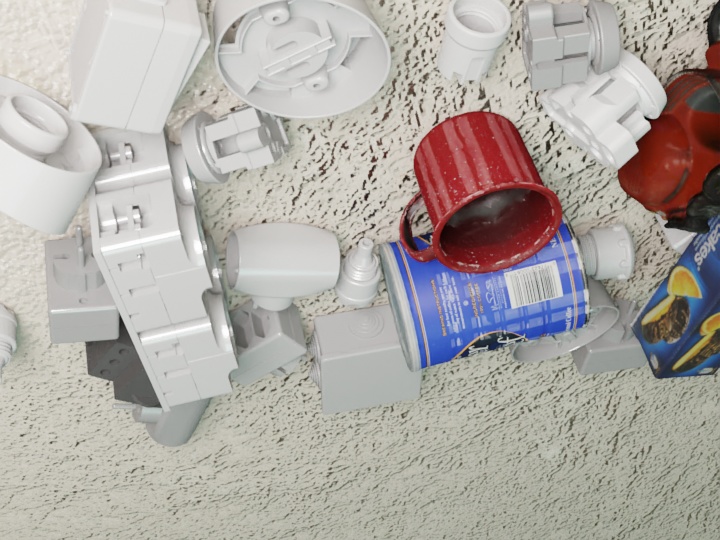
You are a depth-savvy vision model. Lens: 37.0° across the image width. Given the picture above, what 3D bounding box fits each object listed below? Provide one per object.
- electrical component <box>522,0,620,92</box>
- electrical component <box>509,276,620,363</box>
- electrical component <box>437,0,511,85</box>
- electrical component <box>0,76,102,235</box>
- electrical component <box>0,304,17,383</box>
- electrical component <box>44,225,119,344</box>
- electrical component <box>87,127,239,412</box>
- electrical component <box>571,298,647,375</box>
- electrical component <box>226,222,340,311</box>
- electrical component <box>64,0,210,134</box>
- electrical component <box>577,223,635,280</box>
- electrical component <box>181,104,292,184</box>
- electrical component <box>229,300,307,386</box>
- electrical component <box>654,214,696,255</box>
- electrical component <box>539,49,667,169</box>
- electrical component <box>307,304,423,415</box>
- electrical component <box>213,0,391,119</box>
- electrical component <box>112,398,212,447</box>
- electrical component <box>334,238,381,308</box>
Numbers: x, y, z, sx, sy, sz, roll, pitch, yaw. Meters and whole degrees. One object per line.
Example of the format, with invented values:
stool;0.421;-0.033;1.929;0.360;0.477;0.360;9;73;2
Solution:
electrical component;0.135;-0.147;0.693;0.055;0.048;0.066;-8;143;2
electrical component;0.171;0.041;0.929;0.099;0.064;0.099;-9;142;-7
electrical component;0.070;-0.145;0.678;0.040;0.040;0.046;-5;147;-14
electrical component;-0.203;-0.067;0.630;0.099;0.099;0.064;23;116;-39
electrical component;-0.270;0.057;0.792;0.035;0.061;0.035;-10;143;-8
electrical component;-0.194;0.002;0.747;0.047;0.065;0.076;-4;141;-15
electrical component;-0.130;-0.001;0.733;0.060;0.105;0.186;-13;143;-4
electrical component;0.232;0.052;0.980;0.066;0.047;0.076;-6;141;-11
electrical component;-0.063;0.004;0.815;0.077;0.043;0.079;0;140;-20
electrical component;-0.124;-0.132;0.605;0.061;0.061;0.096;7;138;-27
electrical component;0.193;-0.013;0.887;0.062;0.048;0.048;-6;142;-1
electrical component;-0.080;-0.083;0.688;0.055;0.066;0.048;-15;106;16
electrical component;-0.073;0.063;0.884;0.066;0.047;0.077;-30;141;18
electrical component;0.299;-0.042;0.884;0.076;0.047;0.083;-38;138;27
electrical component;0.169;-0.112;0.730;0.057;0.078;0.058;-42;140;0
electrical component;0.006;0.075;0.926;0.100;0.048;0.099;-10;143;-8
electrical component;-0.037;-0.134;0.630;0.099;0.064;0.099;-10;143;-8
electrical component;-0.169;0.111;0.912;0.079;0.044;0.077;6;138;-26
electrical component;0.000;0.000;0.841;0.035;0.035;0.061;-4;139;-16
